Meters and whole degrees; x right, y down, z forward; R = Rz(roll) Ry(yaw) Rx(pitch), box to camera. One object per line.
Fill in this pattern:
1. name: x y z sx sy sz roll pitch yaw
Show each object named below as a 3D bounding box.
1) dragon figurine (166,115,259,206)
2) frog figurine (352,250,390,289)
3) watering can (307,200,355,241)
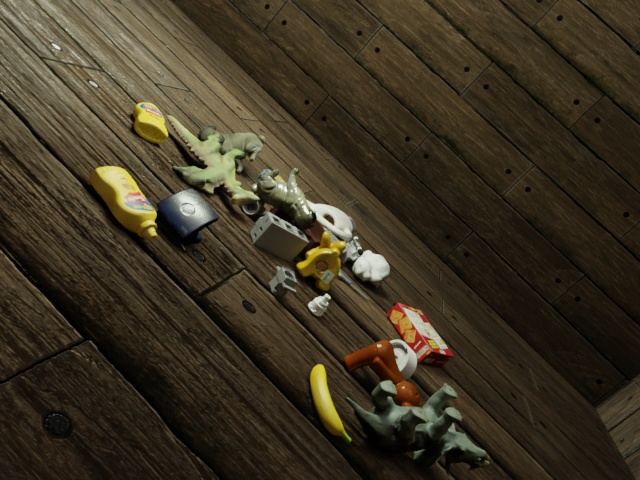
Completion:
1. dragon figurine: -0.351 -0.233 1.554 0.410 0.120 0.247 34 25 0
2. frog figurine: 0.185 0.098 1.922 0.157 0.122 0.140 42 31 -50
3. watering can: 0.006 -0.102 2.034 0.352 0.103 0.223 40 12 26
